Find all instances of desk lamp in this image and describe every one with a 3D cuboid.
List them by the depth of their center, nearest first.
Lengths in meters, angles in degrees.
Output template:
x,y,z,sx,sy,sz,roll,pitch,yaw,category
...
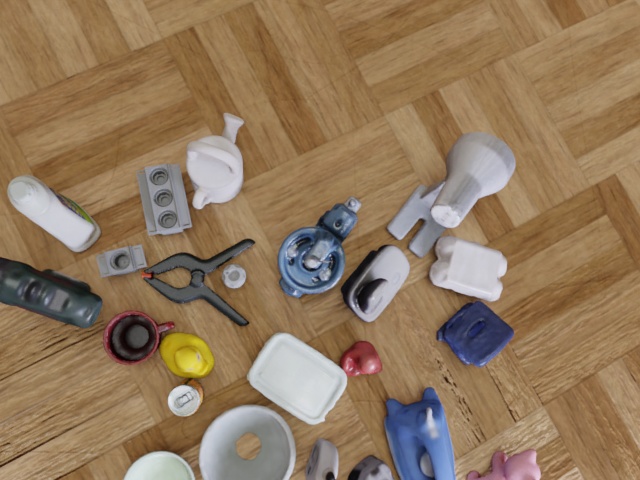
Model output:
x,y,z,sx,sy,sz,roll,pitch,yaw,category
0.244,-0.081,1.065,0.118,0.203,0.213,38,-12,0,desk lamp

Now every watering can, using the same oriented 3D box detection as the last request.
x,y,z,sx,sy,sz,roll,pitch,yaw,category
-0.188,-0.143,1.025,0.101,0.173,0.194,1,-9,-7,watering can

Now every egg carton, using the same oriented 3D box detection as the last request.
x,y,z,sx,sy,sz,roll,pitch,yaw,category
0.291,0.055,1.124,0.150,0.107,0.069,16,-10,-5,egg carton

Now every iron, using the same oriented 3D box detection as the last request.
x,y,z,sx,sy,sz,roll,pitch,yaw,category
0.204,0.405,1.022,0.119,0.258,0.141,-14,-6,-9,iron

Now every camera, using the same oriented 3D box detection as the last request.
x,y,z,sx,sy,sz,roll,pitch,yaw,category
0.094,0.485,1.015,0.137,0.143,0.100,-35,-3,-11,camera

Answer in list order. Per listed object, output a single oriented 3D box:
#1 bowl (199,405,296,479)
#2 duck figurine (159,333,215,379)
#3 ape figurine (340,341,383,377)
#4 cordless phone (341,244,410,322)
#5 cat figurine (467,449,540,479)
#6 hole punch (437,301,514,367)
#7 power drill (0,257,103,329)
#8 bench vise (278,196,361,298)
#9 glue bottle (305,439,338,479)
x,y,z,sx,sy,sz,roll,pitch,yaw,category
-0.128,0.374,1.015,0.167,0.167,0.074,0,-9,-8,bowl
-0.239,0.207,1.020,0.104,0.077,0.086,34,-11,-1,duck figurine
0.081,0.225,1.058,0.078,0.076,0.092,26,-11,-3,ape figurine
0.114,0.073,1.038,0.094,0.148,0.185,36,-11,-1,cordless phone
0.348,0.438,1.049,0.128,0.067,0.117,-37,-3,-11,cat figurine
0.295,0.179,1.095,0.109,0.101,0.091,-41,-2,-11,hole punch
-0.466,0.083,0.945,0.229,0.076,0.208,21,-11,-4,power drill
-0.002,0.000,1.016,0.121,0.207,0.219,19,-11,-4,bench vise
0.008,0.394,0.981,0.037,0.078,0.173,22,-11,-3,glue bottle
